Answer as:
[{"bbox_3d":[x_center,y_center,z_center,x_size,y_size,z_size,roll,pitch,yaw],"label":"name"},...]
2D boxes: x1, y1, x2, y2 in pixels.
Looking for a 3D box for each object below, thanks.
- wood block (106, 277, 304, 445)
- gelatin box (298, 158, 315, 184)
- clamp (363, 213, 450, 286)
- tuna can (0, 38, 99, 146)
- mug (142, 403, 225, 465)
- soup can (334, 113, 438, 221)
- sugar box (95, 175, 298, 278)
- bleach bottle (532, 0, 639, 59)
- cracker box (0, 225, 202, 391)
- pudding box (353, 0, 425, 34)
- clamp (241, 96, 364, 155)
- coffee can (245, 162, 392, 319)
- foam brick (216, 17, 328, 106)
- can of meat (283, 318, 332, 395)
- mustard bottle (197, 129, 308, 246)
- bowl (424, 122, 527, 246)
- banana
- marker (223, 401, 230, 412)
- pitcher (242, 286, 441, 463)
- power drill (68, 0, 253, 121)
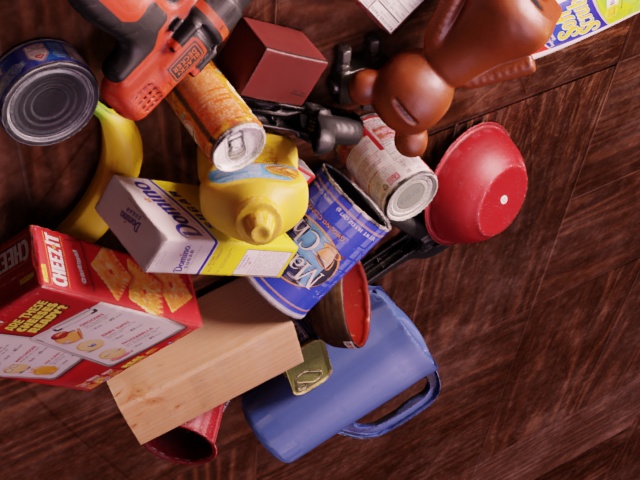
[{"bbox_3d":[-0.133,0.130,1.190,0.206,0.091,0.090,-27,144,-10],"label":"wood block"},{"bbox_3d":[-0.059,-0.062,1.092,0.073,0.030,0.089,-45,145,13],"label":"gelatin box"},{"bbox_3d":[0.122,-0.010,1.315,0.209,0.036,0.165,-20,151,-28],"label":"clamp"},{"bbox_3d":[-0.223,-0.118,0.864,0.086,0.034,0.086,-25,145,-19],"label":"tuna can"},{"bbox_3d":[-0.168,0.202,1.255,0.117,0.081,0.093,22,140,-10],"label":"mug"},{"bbox_3d":[0.070,-0.077,1.127,0.068,0.102,0.068,-25,145,-19],"label":"soup can"},{"bbox_3d":[-0.110,-0.011,0.982,0.175,0.093,0.048,7,123,-53],"label":"sugar box"},{"bbox_3d":[0.243,-0.238,1.131,0.250,0.068,0.102,-30,144,-7],"label":"bleach bottle"},{"bbox_3d":[-0.243,0.070,1.011,0.164,0.072,0.213,-30,151,24],"label":"cracker box"},{"bbox_3d":[0.075,-0.254,0.974,0.113,0.039,0.090,-42,149,11],"label":"pudding box"},{"bbox_3d":[-0.002,-0.108,1.013,0.171,0.120,0.039,-8,124,-52],"label":"clamp"},{"bbox_3d":[-0.008,0.001,1.151,0.140,0.103,0.102,-45,146,12],"label":"coffee can"},{"bbox_3d":[-0.044,-0.160,0.965,0.078,0.051,0.053,4,130,-45],"label":"foam brick"},{"bbox_3d":[-0.034,0.127,1.297,0.057,0.084,0.102,-31,146,-11],"label":"can of meat"},{"bbox_3d":[-0.060,-0.045,0.954,0.096,0.191,0.058,-2,115,-7],"label":"mustard bottle"},{"bbox_3d":[0.198,-0.057,1.275,0.161,0.055,0.162,-27,132,-35],"label":"bowl"},{"bbox_3d":[-0.205,-0.048,0.971,0.069,0.037,0.198,10,126,-24],"label":"banana"},{"bbox_3d":[-0.128,0.210,1.373,0.020,0.020,0.121,0,132,-43],"label":"marker"},{"bbox_3d":[0.029,0.187,1.385,0.243,0.149,0.145,-37,153,5],"label":"pitcher"},{"bbox_3d":[-0.128,-0.203,0.815,0.184,0.057,0.187,-50,145,-8],"label":"power drill"}]
